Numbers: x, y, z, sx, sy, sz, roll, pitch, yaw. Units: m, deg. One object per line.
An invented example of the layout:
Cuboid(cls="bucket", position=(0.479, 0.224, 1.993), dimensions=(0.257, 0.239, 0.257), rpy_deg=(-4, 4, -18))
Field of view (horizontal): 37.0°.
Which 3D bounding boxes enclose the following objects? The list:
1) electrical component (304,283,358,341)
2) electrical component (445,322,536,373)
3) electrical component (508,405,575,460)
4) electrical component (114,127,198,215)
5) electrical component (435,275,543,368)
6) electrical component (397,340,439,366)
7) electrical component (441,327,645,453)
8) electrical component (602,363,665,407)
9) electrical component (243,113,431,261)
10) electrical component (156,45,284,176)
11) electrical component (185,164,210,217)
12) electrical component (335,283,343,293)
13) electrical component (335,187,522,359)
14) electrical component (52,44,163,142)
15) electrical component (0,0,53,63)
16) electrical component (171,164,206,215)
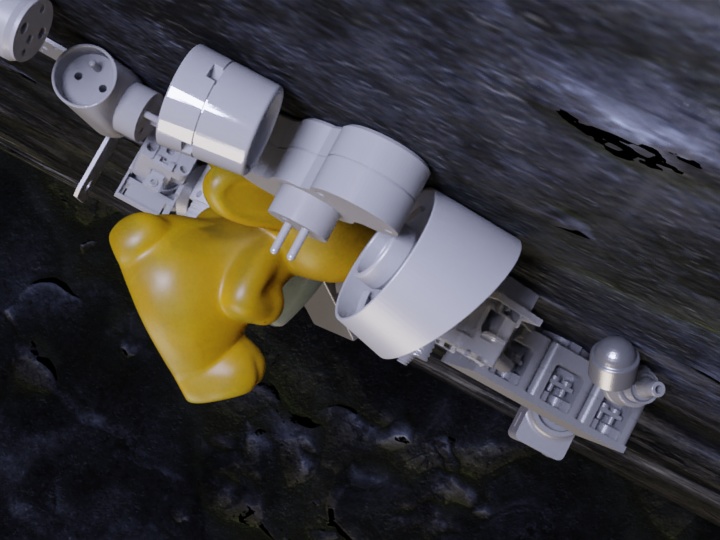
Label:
Cuboid(cls="electrical component", position=(-0.023, 0.007, 0.961), dimensions=(0.100, 0.048, 0.099), rpy_deg=(16, 136, 63))
Cuboid(cls="electrical component", position=(0.083, 0.035, 0.843), dimensions=(0.089, 0.050, 0.056), rpy_deg=(27, 173, 31))
Cuboid(cls="electrical component", position=(0.184, 0.128, 1.012), dimensions=(0.050, 0.089, 0.055), rpy_deg=(28, 174, 2))
Cuboid(cls="electrical component", position=(-0.143, -0.082, 0.797), dimensions=(0.042, 0.081, 0.064), rpy_deg=(29, 152, -12))
Cuboid(cls="electrical component", position=(0.084, 0.032, 0.755), dimensions=(0.042, 0.063, 0.081), rpy_deg=(33, 174, -26))
Cuboid(cls="electrical component", position=(0.054, 0.043, 0.914), dimensions=(0.043, 0.081, 0.043), rpy_deg=(28, 175, 3))
Cuboid(cls="electrical component", position=(0.158, 0.088, 0.917), dimensions=(0.150, 0.061, 0.089), rpy_deg=(29, 174, -12))
Cuboid(cls="electrical component", position=(0.208, 0.087, 0.808), dimensions=(0.035, 0.035, 0.061), rpy_deg=(29, 172, -15))
Cuboid(cls="electrical component", position=(-0.026, -0.039, 0.589), dimensions=(0.052, 0.073, 0.138), rpy_deg=(32, 173, -35))
Cuboid(cls="electrical component", position=(-0.070, -0.079, 0.545), dimensions=(0.047, 0.055, 0.055), rpy_deg=(24, 174, 1))
Cuboid(cls="electrical component", position=(-0.105, -0.053, 0.812), dimensions=(0.043, 0.081, 0.043), rpy_deg=(28, 174, 3))
Cuboid(cls="electrical component", position=(0.000, 0.000, 0.876), dimensions=(0.079, 0.044, 0.077), rpy_deg=(-4, 172, 2))
Cuboid(cls="electrical component", position=(0.034, 0.004, 0.598), dimensions=(0.064, 0.099, 0.099), rpy_deg=(36, 173, -14))
Cuboid(cls="electrical component", position=(-0.161, -0.112, 0.732), dimensions=(0.079, 0.043, 0.077), rpy_deg=(27, 175, 6))
Cuboid(cls="electrical component", position=(-0.215, -0.152, 0.629), dimensions=(0.055, 0.045, 0.045), rpy_deg=(27, 174, 4))
Cuboid(cls="electrical component", position=(-0.163, -0.078, 0.991), dimensions=(0.057, 0.058, 0.078), rpy_deg=(29, 175, 23))
